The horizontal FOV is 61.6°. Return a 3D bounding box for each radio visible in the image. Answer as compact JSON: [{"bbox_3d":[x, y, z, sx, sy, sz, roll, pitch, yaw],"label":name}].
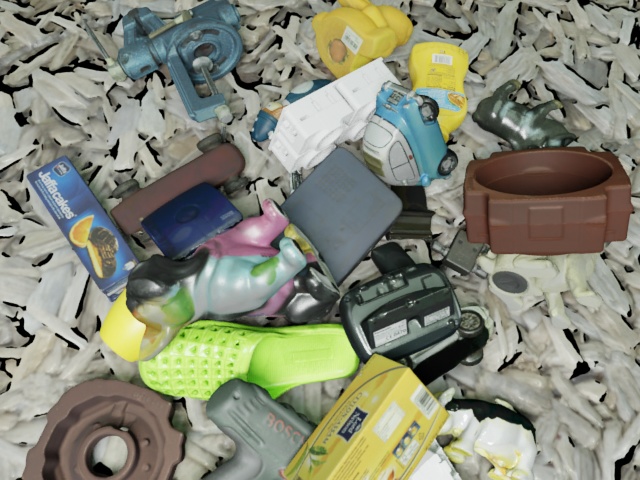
[{"bbox_3d":[-0.002,-0.002,0.734,0.131,0.073,0.229,40,80,9],"label":"radio"}]

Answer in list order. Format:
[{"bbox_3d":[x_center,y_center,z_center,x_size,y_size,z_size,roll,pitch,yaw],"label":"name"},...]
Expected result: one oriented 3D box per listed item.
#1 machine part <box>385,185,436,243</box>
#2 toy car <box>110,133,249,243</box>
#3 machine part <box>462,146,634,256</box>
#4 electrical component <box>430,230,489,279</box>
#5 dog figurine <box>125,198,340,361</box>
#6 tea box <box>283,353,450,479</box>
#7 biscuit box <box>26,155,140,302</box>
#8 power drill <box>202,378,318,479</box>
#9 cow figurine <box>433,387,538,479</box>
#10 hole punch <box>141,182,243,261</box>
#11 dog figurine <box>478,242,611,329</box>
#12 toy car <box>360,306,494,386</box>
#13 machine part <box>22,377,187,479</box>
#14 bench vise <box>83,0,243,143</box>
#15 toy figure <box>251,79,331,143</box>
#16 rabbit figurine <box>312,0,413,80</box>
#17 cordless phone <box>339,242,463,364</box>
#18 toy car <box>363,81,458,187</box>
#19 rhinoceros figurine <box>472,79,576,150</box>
[{"bbox_3d":[0.129,-0.063,0.811,0.084,0.039,0.139,1,70,-1],"label":"machine part"},{"bbox_3d":[-0.198,-0.074,0.766,0.202,0.053,0.089,-35,97,-17],"label":"toy car"},{"bbox_3d":[0.302,-0.056,0.735,0.201,0.087,0.201,-2,28,19],"label":"machine part"},{"bbox_3d":[0.213,0.017,0.797,0.094,0.021,0.063,28,68,6],"label":"electrical component"},{"bbox_3d":[-0.106,0.061,0.610,0.219,0.191,0.109,-31,49,7],"label":"dog figurine"},{"bbox_3d":[0.054,0.225,0.593,0.169,0.068,0.098,-47,115,-18],"label":"tea box"},{"bbox_3d":[-0.313,-0.017,0.725,0.063,0.059,0.203,-34,76,-18],"label":"biscuit box"},{"bbox_3d":[-0.071,0.286,0.601,0.207,0.086,0.232,-43,105,-15],"label":"power drill"},{"bbox_3d":[0.193,0.233,0.684,0.167,0.068,0.098,27,62,0],"label":"cow figurine"},{"bbox_3d":[-0.160,-0.012,0.697,0.142,0.116,0.092,-33,109,-18],"label":"hole punch"},{"bbox_3d":[0.332,0.006,0.782,0.172,0.121,0.190,31,56,-5],"label":"dog figurine"},{"bbox_3d":[0.145,0.152,0.705,0.202,0.073,0.056,-27,40,-16],"label":"toy car"},{"bbox_3d":[-0.246,0.252,0.631,0.179,0.056,0.179,2,67,-5],"label":"machine part"},{"bbox_3d":[-0.204,-0.261,0.806,0.224,0.128,0.241,-22,68,-13],"label":"bench vise"},{"bbox_3d":[-0.044,-0.200,0.832,0.154,0.064,0.057,-31,92,-21],"label":"toy figure"},{"bbox_3d":[0.075,-0.339,0.889,0.173,0.121,0.162,-32,66,-32],"label":"rabbit figurine"},{"bbox_3d":[0.085,0.065,0.708,0.147,0.088,0.184,-21,35,-8],"label":"cordless phone"},{"bbox_3d":[0.111,-0.127,0.728,0.103,0.161,0.109,-42,49,-8],"label":"toy car"},{"bbox_3d":[0.337,-0.170,0.858,0.190,0.073,0.112,37,68,8],"label":"rhinoceros figurine"}]
